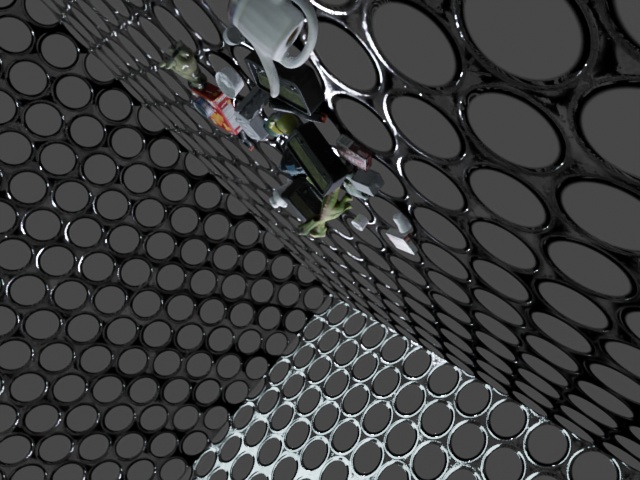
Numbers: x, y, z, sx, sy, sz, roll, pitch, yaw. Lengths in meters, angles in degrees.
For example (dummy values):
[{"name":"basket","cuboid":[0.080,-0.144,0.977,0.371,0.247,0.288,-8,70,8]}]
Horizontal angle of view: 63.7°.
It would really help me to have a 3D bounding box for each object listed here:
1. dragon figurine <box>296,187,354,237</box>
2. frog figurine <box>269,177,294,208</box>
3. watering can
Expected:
[{"name":"dragon figurine","cuboid":[0.006,-0.102,2.022,0.123,0.244,0.404,42,171,15]},{"name":"frog figurine","cuboid":[-0.146,-0.195,2.345,0.138,0.161,0.121,37,168,14]},{"name":"watering can","cuboid":[-0.128,-0.489,1.235,0.224,0.106,0.343,41,152,-6]}]
